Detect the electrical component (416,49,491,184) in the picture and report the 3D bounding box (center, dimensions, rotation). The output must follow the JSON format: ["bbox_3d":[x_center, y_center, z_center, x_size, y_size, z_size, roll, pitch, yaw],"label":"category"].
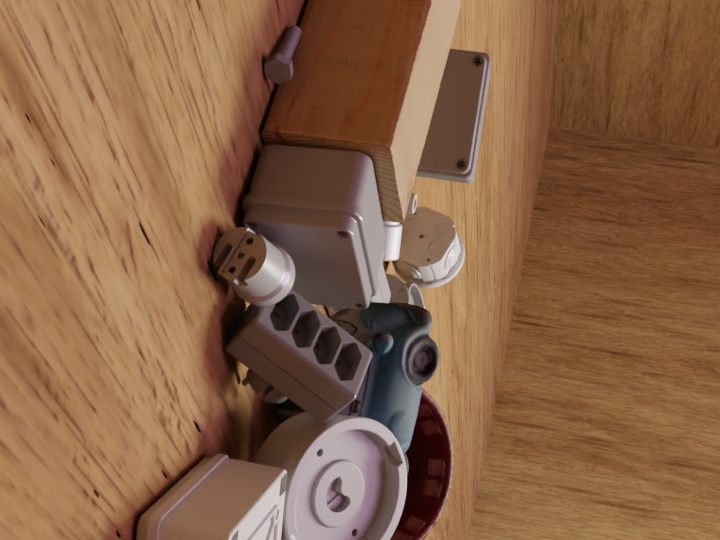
[{"bbox_3d":[0.054,-0.137,0.939,0.056,0.109,0.108,21,78,-80],"label":"electrical component"}]

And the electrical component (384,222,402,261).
[{"bbox_3d":[0.020,-0.043,1.009,0.040,0.040,0.078,-32,129,-74],"label":"electrical component"}]

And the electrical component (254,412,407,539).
[{"bbox_3d":[-0.027,0.149,0.737,0.108,0.060,0.108,-6,99,-42],"label":"electrical component"}]

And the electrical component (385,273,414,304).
[{"bbox_3d":[0.014,0.070,1.032,0.073,0.052,0.138,51,49,-73],"label":"electrical component"}]

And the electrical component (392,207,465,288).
[{"bbox_3d":[0.071,-0.025,1.165,0.051,0.080,0.080,64,36,-60],"label":"electrical component"}]

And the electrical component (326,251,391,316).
[{"bbox_3d":[0.000,0.000,0.932,0.083,0.047,0.075,72,29,-63],"label":"electrical component"}]

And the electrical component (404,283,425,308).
[{"bbox_3d":[0.042,0.062,1.125,0.099,0.064,0.099,9,90,-78],"label":"electrical component"}]

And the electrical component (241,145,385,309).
[{"bbox_3d":[-0.028,-0.026,0.716,0.113,0.078,0.057,77,22,-59],"label":"electrical component"}]

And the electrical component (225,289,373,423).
[{"bbox_3d":[-0.050,0.063,0.711,0.076,0.083,0.047,-42,-165,37],"label":"electrical component"}]

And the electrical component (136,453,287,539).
[{"bbox_3d":[-0.088,0.179,0.637,0.109,0.056,0.108,-37,134,-73],"label":"electrical component"}]

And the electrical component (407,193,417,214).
[{"bbox_3d":[0.018,-0.062,0.935,0.048,0.062,0.048,9,90,-78],"label":"electrical component"}]

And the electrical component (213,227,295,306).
[{"bbox_3d":[-0.065,-0.003,0.656,0.046,0.040,0.040,49,51,-67],"label":"electrical component"}]
